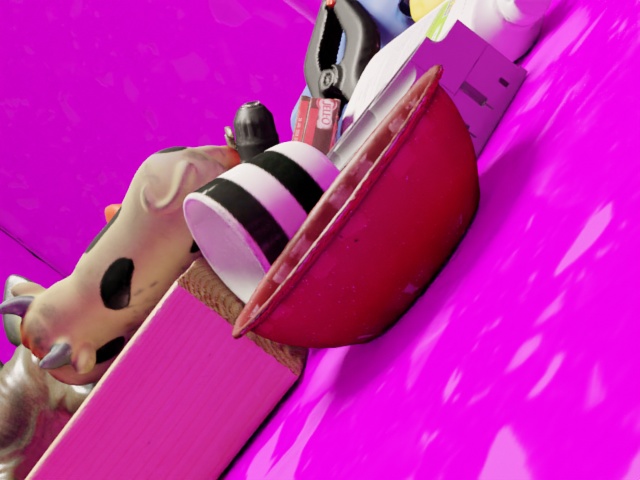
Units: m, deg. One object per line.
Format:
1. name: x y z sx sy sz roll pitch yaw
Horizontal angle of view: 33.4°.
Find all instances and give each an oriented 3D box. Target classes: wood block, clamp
1. wood block: -0.106 0.123 0.657 0.206 0.091 0.090 -52 3 9
2. clamp: 0.014 -0.137 1.005 0.165 0.036 0.210 -32 54 42

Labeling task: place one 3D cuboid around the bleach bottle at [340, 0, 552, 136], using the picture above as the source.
1. bleach bottle: 0.092 -0.127 0.775 0.102 0.068 0.251 -67 12 -14

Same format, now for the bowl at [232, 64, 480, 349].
1. bowl: 0.027 -0.003 0.509 0.162 0.055 0.162 -52 4 5

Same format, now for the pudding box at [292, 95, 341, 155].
1. pudding box: -0.008 -0.050 0.879 0.113 0.039 0.090 99 -178 -58

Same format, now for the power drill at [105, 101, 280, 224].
1. power drill: -0.105 -0.024 1.015 0.187 0.184 0.057 -21 20 -29

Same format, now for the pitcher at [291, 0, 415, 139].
1. pitcher: 0.074 -0.188 1.103 0.243 0.149 0.145 -53 42 39

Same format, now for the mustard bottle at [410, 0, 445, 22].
1. mustard bottle: 0.147 -0.222 0.807 0.192 0.058 0.096 -9 57 59
